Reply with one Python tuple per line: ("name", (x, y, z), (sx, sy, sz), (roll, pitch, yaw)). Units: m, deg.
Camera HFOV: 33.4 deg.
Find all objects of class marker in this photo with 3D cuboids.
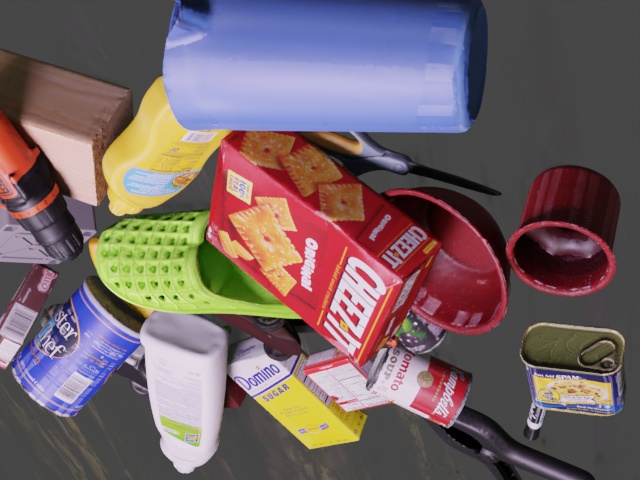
("marker", (0.246, 0.190, 1.202), (0.020, 0.020, 0.121), (14, 141, 12))

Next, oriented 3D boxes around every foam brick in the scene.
("foam brick", (-0.134, 0.177, 1.353), (0.078, 0.053, 0.051), (-5, 133, 30))

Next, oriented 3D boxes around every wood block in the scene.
("wood block", (-0.298, -0.122, 1.060), (0.206, 0.090, 0.091), (18, 141, 8))

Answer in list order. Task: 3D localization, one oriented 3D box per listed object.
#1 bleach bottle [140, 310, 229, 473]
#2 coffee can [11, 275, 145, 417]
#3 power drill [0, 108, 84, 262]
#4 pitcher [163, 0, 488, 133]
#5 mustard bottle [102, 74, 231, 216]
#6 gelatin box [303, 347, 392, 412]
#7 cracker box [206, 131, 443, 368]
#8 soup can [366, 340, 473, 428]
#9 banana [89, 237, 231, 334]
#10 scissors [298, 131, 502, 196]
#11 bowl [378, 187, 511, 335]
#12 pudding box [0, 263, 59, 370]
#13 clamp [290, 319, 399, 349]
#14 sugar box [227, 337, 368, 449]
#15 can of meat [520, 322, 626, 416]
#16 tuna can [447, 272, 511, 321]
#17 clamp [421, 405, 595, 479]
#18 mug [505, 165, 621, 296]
("bleach bottle", (-0.167, 0.196, 1.301), (0.102, 0.068, 0.251), (20, 133, 12))
("coffee can", (-0.285, 0.127, 1.280), (0.102, 0.103, 0.140), (40, 99, -20))
("power drill", (-0.339, -0.046, 1.050), (0.188, 0.057, 0.184), (-6, 128, 28))
("pitcher", (0.009, -0.145, 0.862), (0.243, 0.149, 0.145), (6, 124, 16))
("mustard bottle", (-0.152, -0.082, 1.014), (0.096, 0.058, 0.192), (-3, 149, -42))
("gelatin box", (0.036, 0.164, 1.271), (0.073, 0.030, 0.089), (-21, 124, 40))
("cracker box", (-0.007, 0.001, 1.013), (0.214, 0.072, 0.164), (39, 147, 15))
("soup can", (0.110, 0.159, 1.195), (0.102, 0.068, 0.069), (25, 142, -1))
("banana", (-0.200, 0.066, 1.274), (0.197, 0.037, 0.070), (34, 127, -14))
("scissors", (0.062, -0.064, 1.004), (0.201, 0.016, 0.096), (27, 143, -4))
("bowl", (0.119, 0.008, 0.988), (0.162, 0.055, 0.162), (31, 143, 26))
("pudding box", (-0.373, 0.094, 1.330), (0.039, 0.113, 0.090), (30, 142, -11))
("clamp", (0.007, 0.088, 1.191), (0.171, 0.039, 0.120), (24, 149, 11))
("sugar box", (-0.032, 0.188, 1.320), (0.094, 0.048, 0.176), (-21, 125, 42))
("can of meat", (0.263, 0.135, 1.099), (0.102, 0.057, 0.084), (4, 139, 23))
("tuna can", (0.148, 0.050, 1.077), (0.086, 0.033, 0.086), (15, 141, 12))
("clamp", (0.212, 0.246, 1.258), (0.210, 0.036, 0.165), (38, 152, -14))
("mug", (0.219, -0.003, 0.941), (0.093, 0.081, 0.117), (5, 138, 22))
